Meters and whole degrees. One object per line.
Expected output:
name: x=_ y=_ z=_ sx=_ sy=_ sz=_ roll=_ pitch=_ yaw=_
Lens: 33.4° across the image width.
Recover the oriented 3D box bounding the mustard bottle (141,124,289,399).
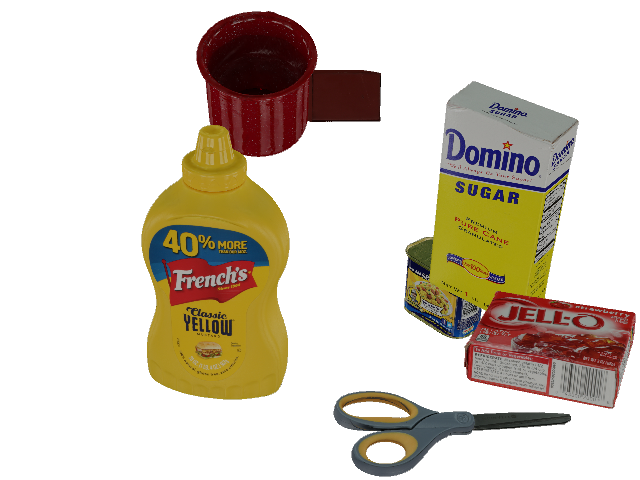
mustard bottle: x=-0.069 y=0.014 z=0.706 sx=0.096 sy=0.192 sz=0.058 roll=7 pitch=30 yaw=8

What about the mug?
mug: x=-0.049 y=-0.131 z=0.860 sx=0.093 sy=0.117 sz=0.081 roll=6 pitch=-34 yaw=2

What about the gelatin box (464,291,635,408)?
gelatin box: x=0.139 y=0.063 z=0.643 sx=0.089 sy=0.030 sz=0.073 roll=9 pitch=26 yaw=21

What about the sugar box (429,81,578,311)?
sugar box: x=0.137 y=-0.026 z=0.827 sx=0.093 sy=0.176 sz=0.048 roll=26 pitch=46 yaw=30

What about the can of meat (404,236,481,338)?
can of meat: x=0.146 y=0.057 z=1.256 sx=0.057 sy=0.084 sz=0.102 roll=-23 pitch=40 yaw=-34

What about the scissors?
scissors: x=0.109 y=0.164 z=0.882 sx=0.202 sy=0.016 sz=0.096 roll=8 pitch=37 yaw=3

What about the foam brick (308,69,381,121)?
foam brick: x=0.018 y=-0.151 z=1.111 sx=0.078 sy=0.051 sz=0.053 roll=-3 pitch=13 yaw=-18
